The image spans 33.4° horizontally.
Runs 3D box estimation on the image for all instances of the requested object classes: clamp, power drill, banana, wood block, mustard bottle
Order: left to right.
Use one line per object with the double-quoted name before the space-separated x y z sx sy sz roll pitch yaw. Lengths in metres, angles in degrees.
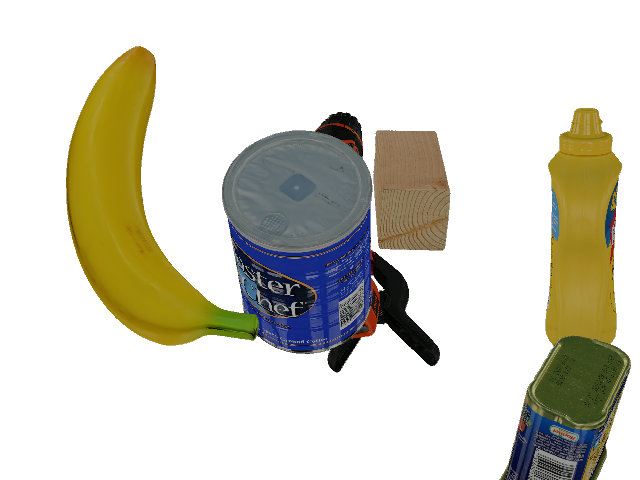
"banana" -0.093 -0.019 0.534 0.069 0.198 0.037 -13 -33 -17
"power drill" 0.019 -0.016 1.004 0.057 0.187 0.184 -4 22 11
"clamp" 0.073 0.080 1.195 0.120 0.171 0.039 7 -43 -1
"wood block" 0.123 -0.073 1.476 0.091 0.090 0.206 1 28 0
"mustard bottle" 0.214 -0.012 0.868 0.058 0.192 0.096 2 18 17

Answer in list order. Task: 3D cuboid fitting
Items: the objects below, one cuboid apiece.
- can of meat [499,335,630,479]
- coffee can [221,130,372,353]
"can of meat" 0.164 0.123 0.712 0.057 0.084 0.101 20 33 20
"coffee can" -0.013 0.004 0.779 0.103 0.103 0.140 0 -36 3
